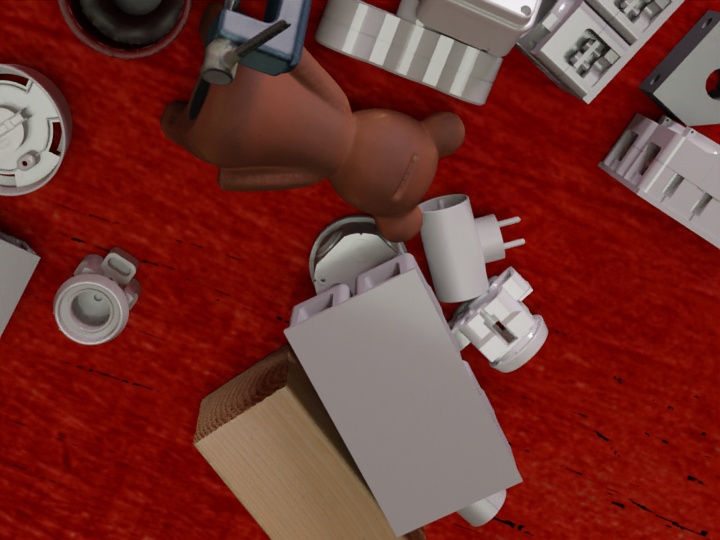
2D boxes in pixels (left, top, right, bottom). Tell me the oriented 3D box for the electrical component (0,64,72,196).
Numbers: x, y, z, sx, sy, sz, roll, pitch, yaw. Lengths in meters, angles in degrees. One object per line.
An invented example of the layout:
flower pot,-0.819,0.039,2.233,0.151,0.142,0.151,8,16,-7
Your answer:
electrical component,-0.263,-0.106,0.800,0.099,0.064,0.099,-1,107,-3

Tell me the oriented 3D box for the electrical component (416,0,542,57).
electrical component,0.096,-0.220,0.761,0.078,0.057,0.113,23,73,-5

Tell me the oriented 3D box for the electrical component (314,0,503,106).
electrical component,0.043,-0.181,0.800,0.138,0.052,0.073,20,105,-8

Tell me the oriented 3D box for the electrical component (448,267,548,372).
electrical component,0.114,0.045,0.870,0.078,0.058,0.057,-43,101,10

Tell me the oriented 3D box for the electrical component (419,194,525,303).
electrical component,0.091,-0.022,0.855,0.079,0.043,0.077,-15,107,1

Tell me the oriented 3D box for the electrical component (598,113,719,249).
electrical component,0.288,-0.046,0.826,0.186,0.105,0.060,31,103,-11

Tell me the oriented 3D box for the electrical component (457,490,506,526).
electrical component,0.081,0.176,0.914,0.081,0.043,0.043,42,100,-14

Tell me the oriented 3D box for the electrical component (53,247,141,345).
electrical component,-0.208,0.025,0.846,0.058,0.057,0.078,35,102,-12

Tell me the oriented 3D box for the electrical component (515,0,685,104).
electrical component,0.186,-0.203,0.782,0.062,0.089,0.150,40,101,-13

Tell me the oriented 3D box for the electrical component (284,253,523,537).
electrical component,0.034,0.093,0.819,0.105,0.060,0.186,-26,104,7

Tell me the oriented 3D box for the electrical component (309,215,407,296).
electrical component,0.000,0.000,0.853,0.080,0.051,0.080,-1,107,-3

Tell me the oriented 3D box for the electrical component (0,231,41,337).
electrical component,-0.332,-0.006,0.805,0.150,0.062,0.089,27,89,-27
